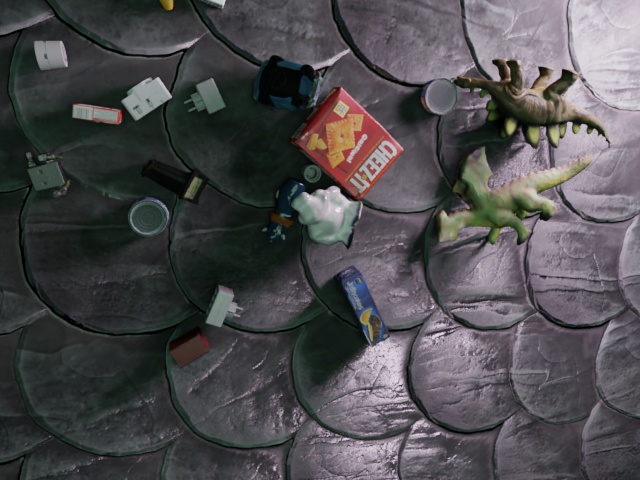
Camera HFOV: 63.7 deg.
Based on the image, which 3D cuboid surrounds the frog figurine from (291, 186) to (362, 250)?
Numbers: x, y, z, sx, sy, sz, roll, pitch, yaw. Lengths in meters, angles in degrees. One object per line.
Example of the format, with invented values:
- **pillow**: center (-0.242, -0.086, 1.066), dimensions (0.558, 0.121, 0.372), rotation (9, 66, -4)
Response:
- **frog figurine**: center (0.004, -0.060, 1.185), dimensions (0.159, 0.135, 0.125), rotation (16, 26, -16)

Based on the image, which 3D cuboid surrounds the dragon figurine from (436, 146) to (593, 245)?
- **dragon figurine**: center (0.454, -0.130, 1.287), dimensions (0.241, 0.408, 0.123), rotation (42, 7, -10)
